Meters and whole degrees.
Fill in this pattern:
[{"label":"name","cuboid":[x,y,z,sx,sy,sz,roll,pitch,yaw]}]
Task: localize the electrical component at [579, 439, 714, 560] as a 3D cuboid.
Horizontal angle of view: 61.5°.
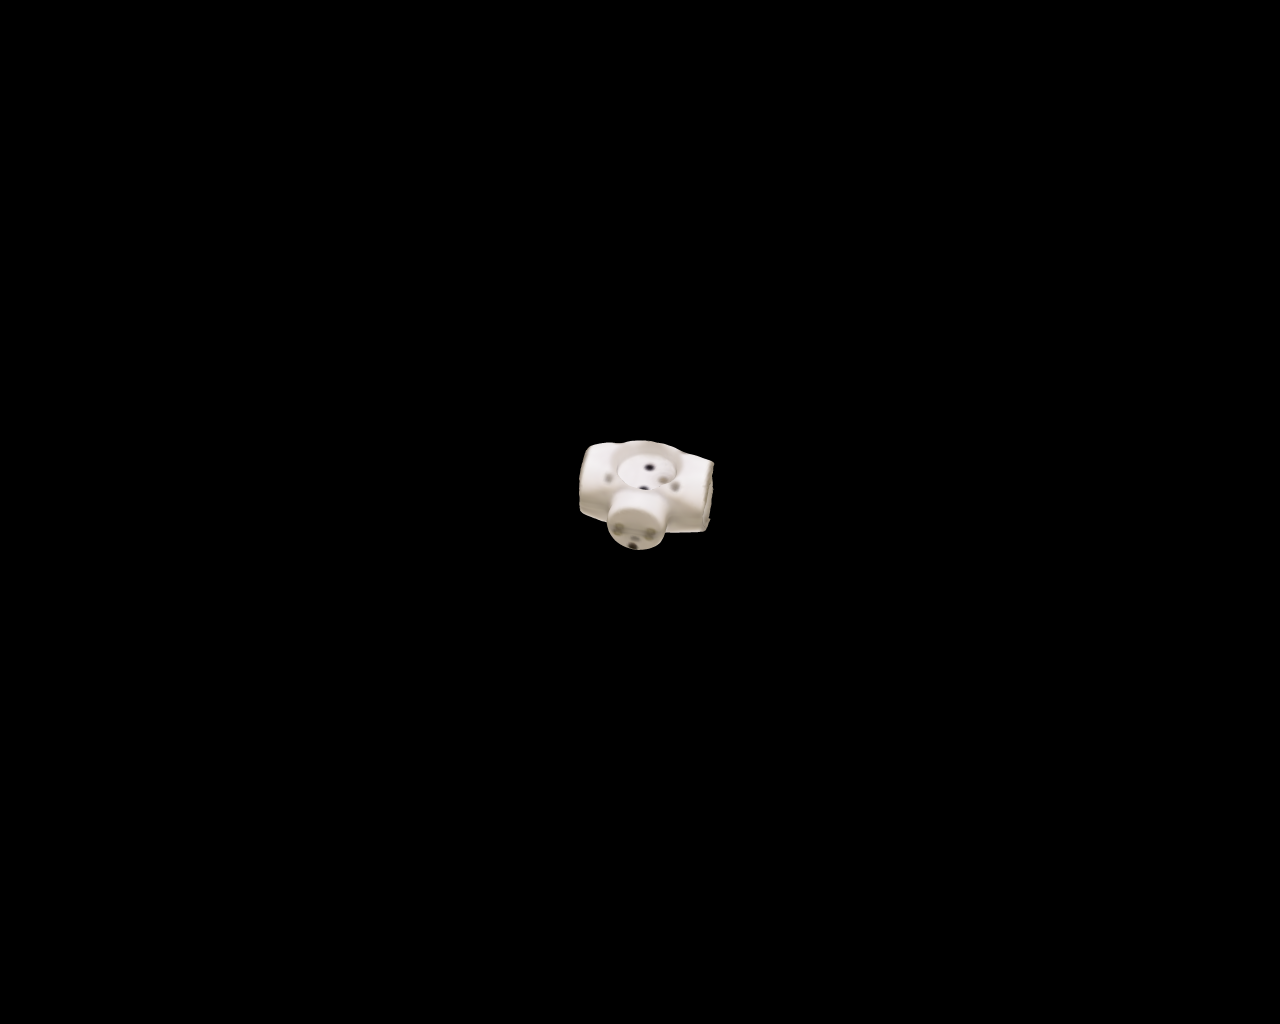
[{"label":"electrical component","cuboid":[0.001,-0.003,0.650,0.077,0.079,0.044,9,-43,8]}]
